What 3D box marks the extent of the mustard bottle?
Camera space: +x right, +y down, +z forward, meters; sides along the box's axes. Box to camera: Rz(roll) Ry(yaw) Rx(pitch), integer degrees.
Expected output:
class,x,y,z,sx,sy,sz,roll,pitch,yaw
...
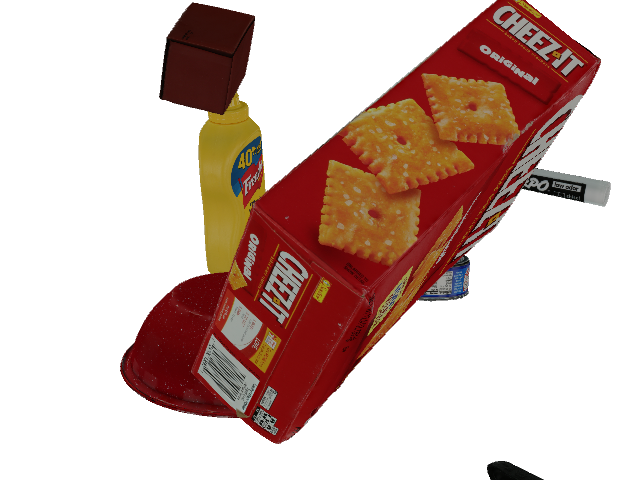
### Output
class,x,y,z,sx,sy,sz,roll,pitch,yaw
mustard bottle,-0.090,-0.066,1.097,0.058,0.192,0.096,7,26,21

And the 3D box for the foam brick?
class,x,y,z,sx,sy,sz,roll,pitch,yaw
foam brick,-0.086,-0.140,0.815,0.053,0.051,0.078,14,34,3

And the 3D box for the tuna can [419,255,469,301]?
class,x,y,z,sx,sy,sz,roll,pitch,yaw
tuna can,0.096,0.030,0.996,0.086,0.034,0.086,3,11,-1

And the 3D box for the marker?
class,x,y,z,sx,sy,sz,roll,pitch,yaw
marker,0.161,-0.048,0.821,0.121,0.020,0.020,14,6,24

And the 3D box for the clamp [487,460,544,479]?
class,x,y,z,sx,sy,sz,roll,pitch,yaw
clamp,0.215,0.241,0.835,0.210,0.036,0.164,0,33,25

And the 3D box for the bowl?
class,x,y,z,sx,sy,sz,roll,pitch,yaw
bowl,-0.059,0.063,0.749,0.162,0.055,0.162,2,19,-1

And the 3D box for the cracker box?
class,x,y,z,sx,sy,sz,roll,pitch,yaw
cracker box,0.039,-0.010,0.555,0.213,0.072,0.164,-41,-14,-34
